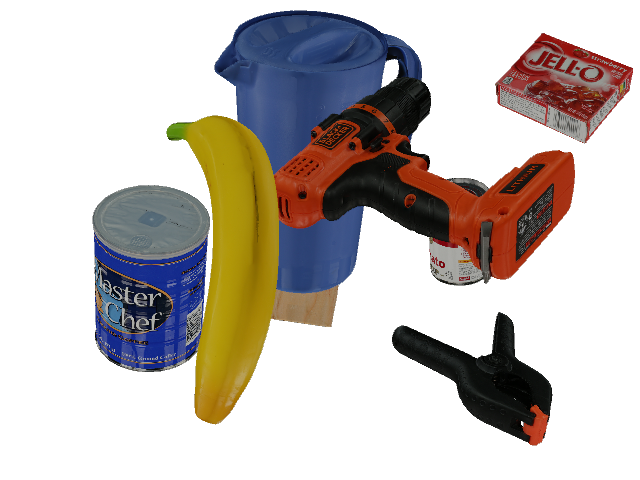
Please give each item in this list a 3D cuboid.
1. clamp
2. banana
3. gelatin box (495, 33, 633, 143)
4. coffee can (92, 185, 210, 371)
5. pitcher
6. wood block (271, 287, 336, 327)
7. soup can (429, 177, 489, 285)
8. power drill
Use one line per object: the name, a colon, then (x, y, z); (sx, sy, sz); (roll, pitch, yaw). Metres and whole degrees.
clamp: (0.154, 0.113, 0.929); (0.120, 0.039, 0.172); (-16, 36, -25)
banana: (-0.050, 0.001, 0.596); (0.037, 0.198, 0.070); (15, -38, -33)
gelatin box: (0.204, -0.130, 0.896); (0.089, 0.073, 0.030); (30, -27, 28)
coffee can: (-0.156, 0.035, 0.979); (0.102, 0.140, 0.103); (5, 37, -4)
pitcher: (-0.004, -0.078, 0.974); (0.149, 0.243, 0.144); (16, 36, 18)
wood block: (-0.015, -0.005, 1.377); (0.090, 0.206, 0.090); (8, 24, 2)
soup can: (0.155, -0.010, 1.189); (0.068, 0.102, 0.068); (-4, 31, 2)
power drill: (0.081, -0.051, 0.766); (0.188, 0.057, 0.184); (19, 46, 32)
